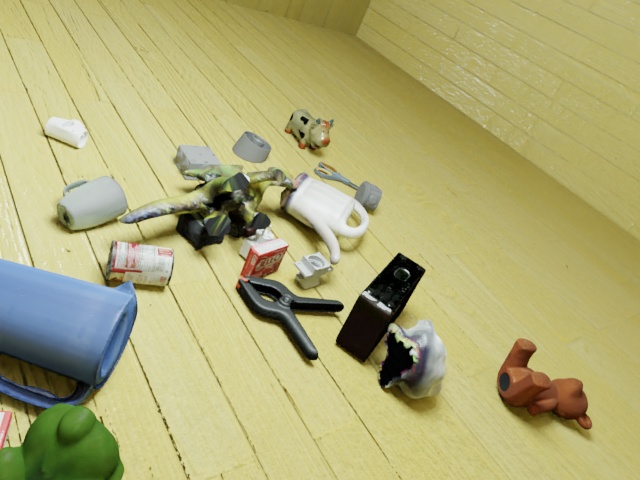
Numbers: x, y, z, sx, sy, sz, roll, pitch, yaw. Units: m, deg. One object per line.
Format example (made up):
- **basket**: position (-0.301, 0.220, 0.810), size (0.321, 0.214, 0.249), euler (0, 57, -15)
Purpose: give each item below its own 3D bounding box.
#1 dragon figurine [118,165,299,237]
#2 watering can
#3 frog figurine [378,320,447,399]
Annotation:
- **dragon figurine**: position (-0.220, -0.105, 1.084), size (0.412, 0.120, 0.245), euler (-7, 21, -26)
- **watering can**: position (0.004, -0.062, 1.223), size (0.225, 0.102, 0.353), euler (27, 25, 5)
- **frog figurine**: position (0.197, 0.218, 0.948), size (0.159, 0.121, 0.140), euler (12, 65, -37)
